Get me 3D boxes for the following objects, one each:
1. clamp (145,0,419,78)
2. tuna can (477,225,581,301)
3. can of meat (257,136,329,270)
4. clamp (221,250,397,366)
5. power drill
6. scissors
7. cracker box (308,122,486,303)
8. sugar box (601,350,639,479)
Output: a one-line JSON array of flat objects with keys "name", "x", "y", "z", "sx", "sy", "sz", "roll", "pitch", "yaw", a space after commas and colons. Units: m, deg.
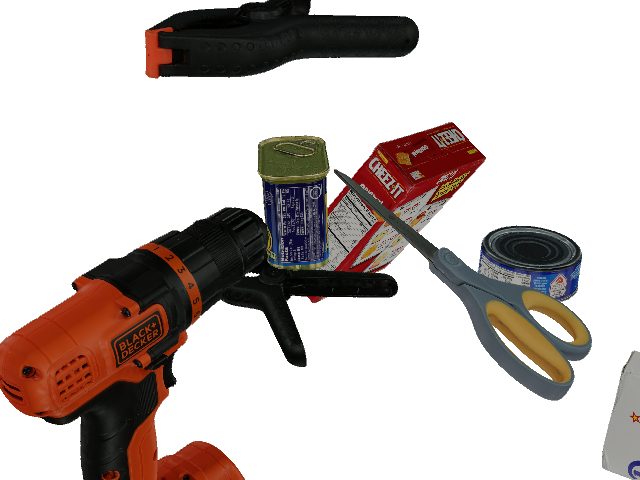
[{"name": "clamp", "x": -0.038, "y": -0.131, "z": 0.666, "sx": 0.171, "sy": 0.039, "sz": 0.120, "roll": -10, "pitch": 22, "yaw": -30}, {"name": "tuna can", "x": 0.178, "y": 0.019, "z": 0.907, "sx": 0.086, "sy": 0.034, "sz": 0.086, "roll": 2, "pitch": 26, "yaw": -1}, {"name": "can of meat", "x": -0.022, "y": -0.032, "z": 0.891, "sx": 0.057, "sy": 0.084, "sz": 0.102, "roll": -3, "pitch": 24, "yaw": -2}, {"name": "clamp", "x": -0.048, "y": 0.053, "z": 1.094, "sx": 0.210, "sy": 0.036, "sz": 0.164, "roll": 19, "pitch": 36, "yaw": 26}, {"name": "power drill", "x": -0.091, "y": 0.089, "z": 0.623, "sx": 0.057, "sy": 0.188, "sz": 0.184, "roll": 21, "pitch": 41, "yaw": 38}, {"name": "scissors", "x": 0.097, "y": 0.019, "z": 0.679, "sx": 0.096, "sy": 0.016, "sz": 0.202, "roll": -7, "pitch": 49, "yaw": -43}, {"name": "cracker box", "x": 0.072, "y": -0.035, "z": 1.251, "sx": 0.163, "sy": 0.072, "sz": 0.214, "roll": -23, "pitch": -22, "yaw": -50}, {"name": "sugar box", "x": 0.304, "y": 0.155, "z": 0.791, "sx": 0.176, "sy": 0.093, "sz": 0.048, "roll": 16, "pitch": 27, "yaw": 23}]
